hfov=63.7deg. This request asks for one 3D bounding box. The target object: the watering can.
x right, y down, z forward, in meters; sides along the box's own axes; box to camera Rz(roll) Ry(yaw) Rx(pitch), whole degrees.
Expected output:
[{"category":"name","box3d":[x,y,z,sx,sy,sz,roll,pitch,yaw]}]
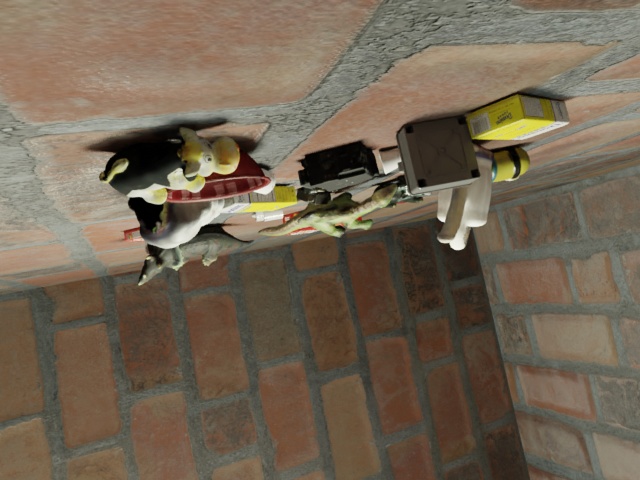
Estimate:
[{"category":"watering can","box3d":[0.285,-0.090,1.030,0.104,0.224,0.348,6,-178,20]}]

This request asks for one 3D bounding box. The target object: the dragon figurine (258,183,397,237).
[{"category":"dragon figurine","box3d":[0.004,-0.067,1.328,0.409,0.123,0.242,-16,174,9]}]

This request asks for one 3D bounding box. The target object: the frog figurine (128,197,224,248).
[{"category":"frog figurine","box3d":[-0.247,-0.041,0.942,0.136,0.125,0.158,-34,155,22]}]
